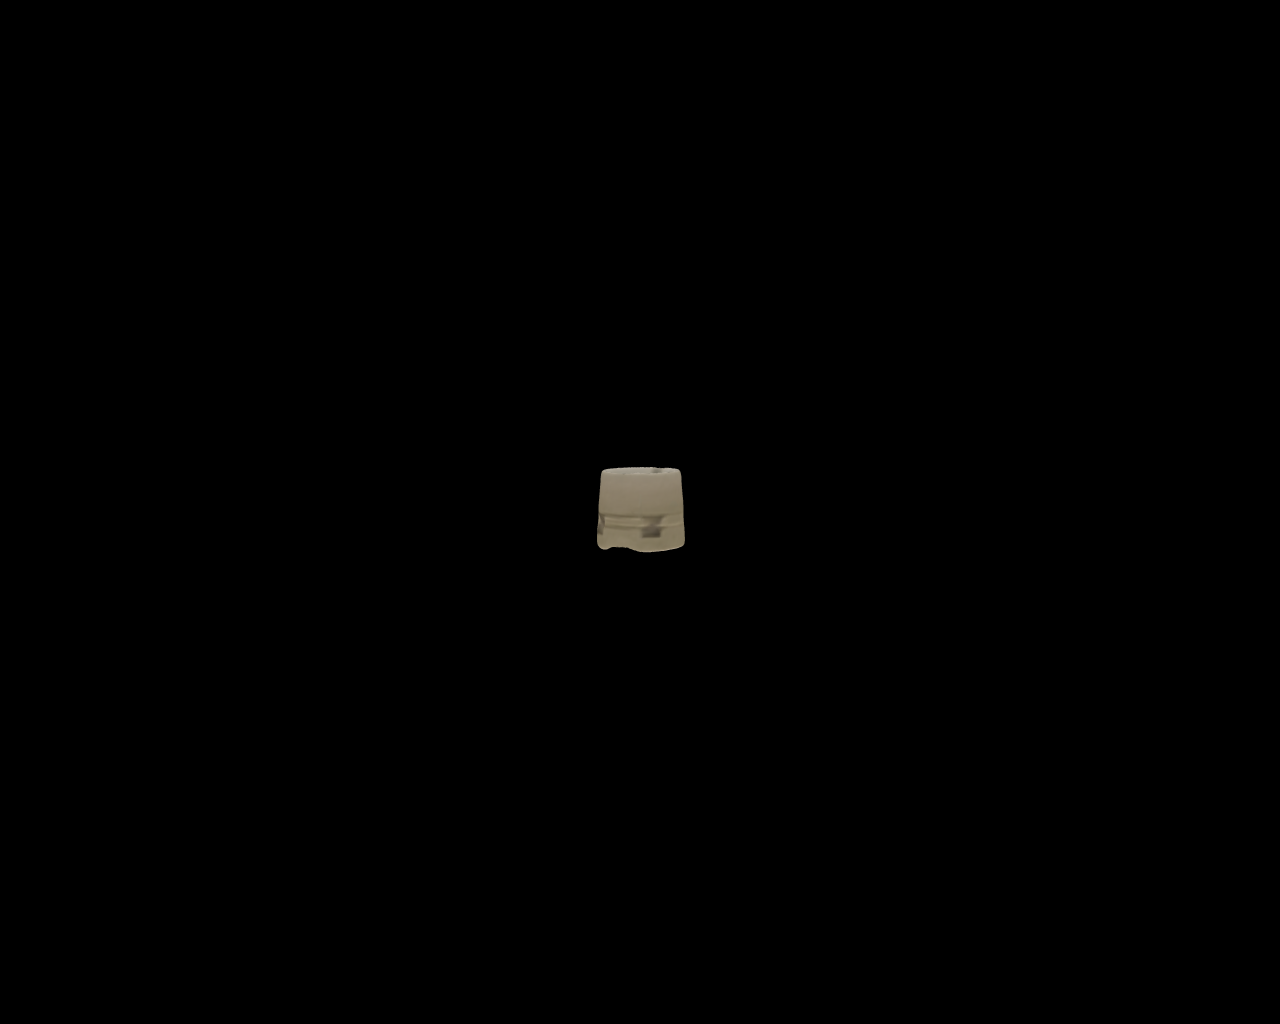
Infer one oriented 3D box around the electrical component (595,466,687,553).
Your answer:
[{"bbox_3d":[0.001,-0.003,0.650,0.055,0.047,0.055,0,7,0],"label":"electrical component"}]
